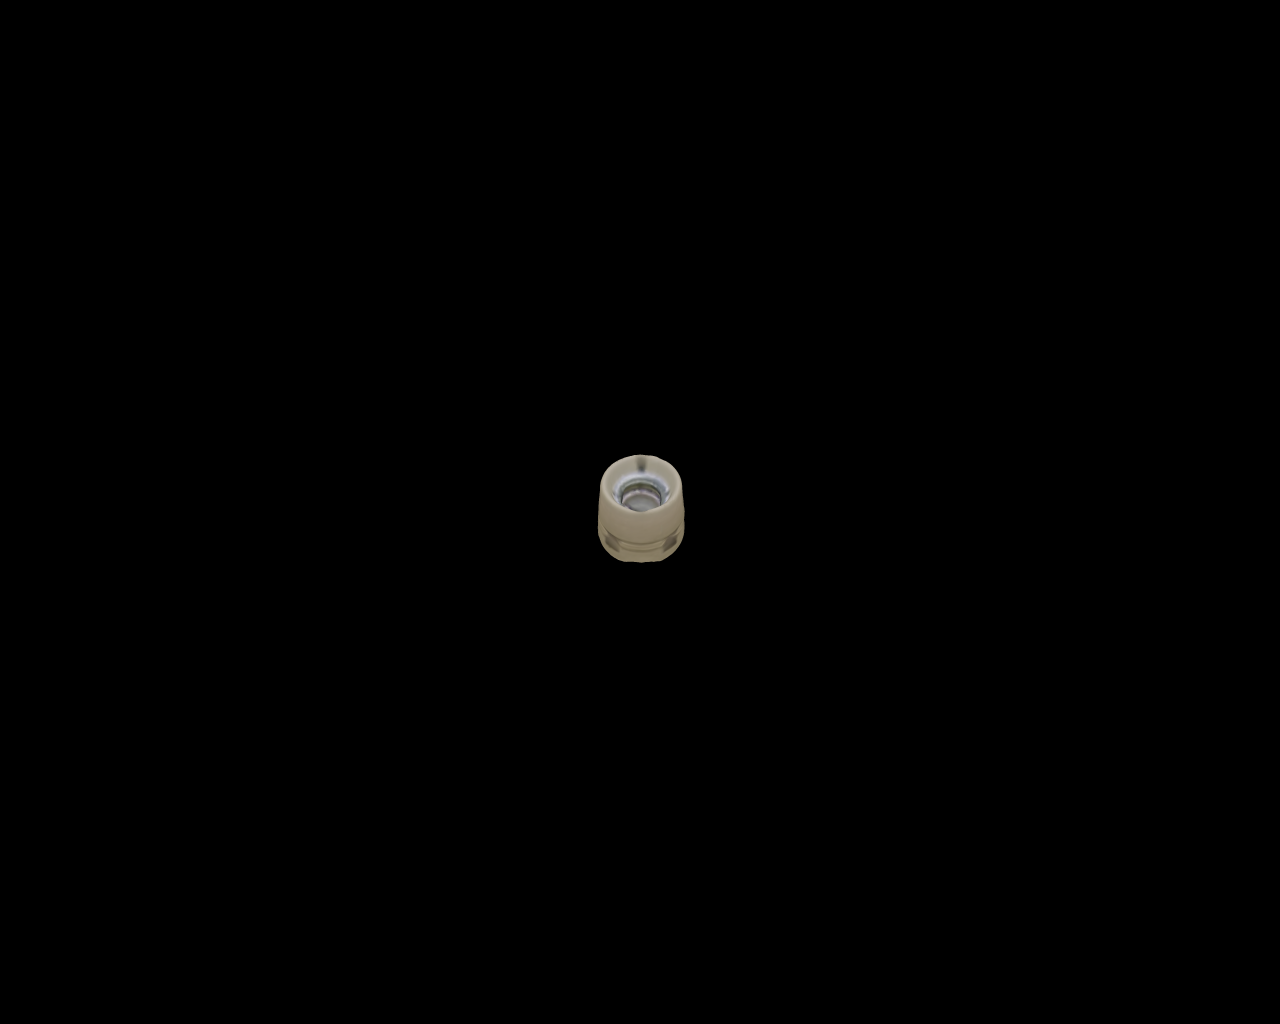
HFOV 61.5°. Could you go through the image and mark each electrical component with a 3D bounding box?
[{"bbox_3d":[0.001,-0.003,0.650,0.055,0.055,0.047,0,-40,0],"label":"electrical component"}]
